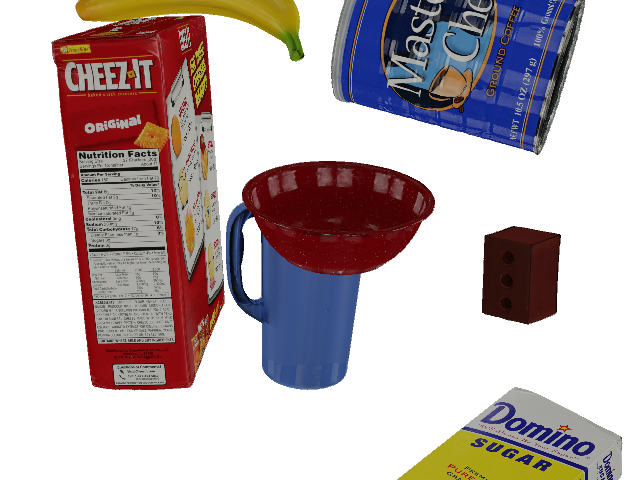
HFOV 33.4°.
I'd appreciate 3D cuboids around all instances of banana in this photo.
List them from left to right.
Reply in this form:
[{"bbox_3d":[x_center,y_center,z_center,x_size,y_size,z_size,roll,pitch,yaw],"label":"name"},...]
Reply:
[{"bbox_3d":[-0.097,-0.191,0.854,0.198,0.069,0.037,12,-41,16],"label":"banana"}]

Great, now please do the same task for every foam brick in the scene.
[{"bbox_3d":[0.184,0.031,0.982,0.053,0.078,0.051,12,20,41],"label":"foam brick"}]

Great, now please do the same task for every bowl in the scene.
[{"bbox_3d":[0.014,-0.014,0.899,0.162,0.055,0.162,2,24,-1],"label":"bowl"}]

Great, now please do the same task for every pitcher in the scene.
[{"bbox_3d":[-0.023,0.054,1.303,0.149,0.243,0.144,14,21,26],"label":"pitcher"}]

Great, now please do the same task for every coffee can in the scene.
[{"bbox_3d":[0.090,-0.124,0.701,0.140,0.103,0.102,17,4,13],"label":"coffee can"}]

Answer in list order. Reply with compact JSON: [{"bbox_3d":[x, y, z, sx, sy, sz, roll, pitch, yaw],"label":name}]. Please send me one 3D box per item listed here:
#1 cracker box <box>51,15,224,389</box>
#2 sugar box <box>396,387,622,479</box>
[{"bbox_3d":[-0.111,-0.032,0.693,0.072,0.214,0.164,-2,15,3],"label":"cracker box"},{"bbox_3d":[0.112,0.170,0.711,0.176,0.048,0.093,-33,39,-31],"label":"sugar box"}]
